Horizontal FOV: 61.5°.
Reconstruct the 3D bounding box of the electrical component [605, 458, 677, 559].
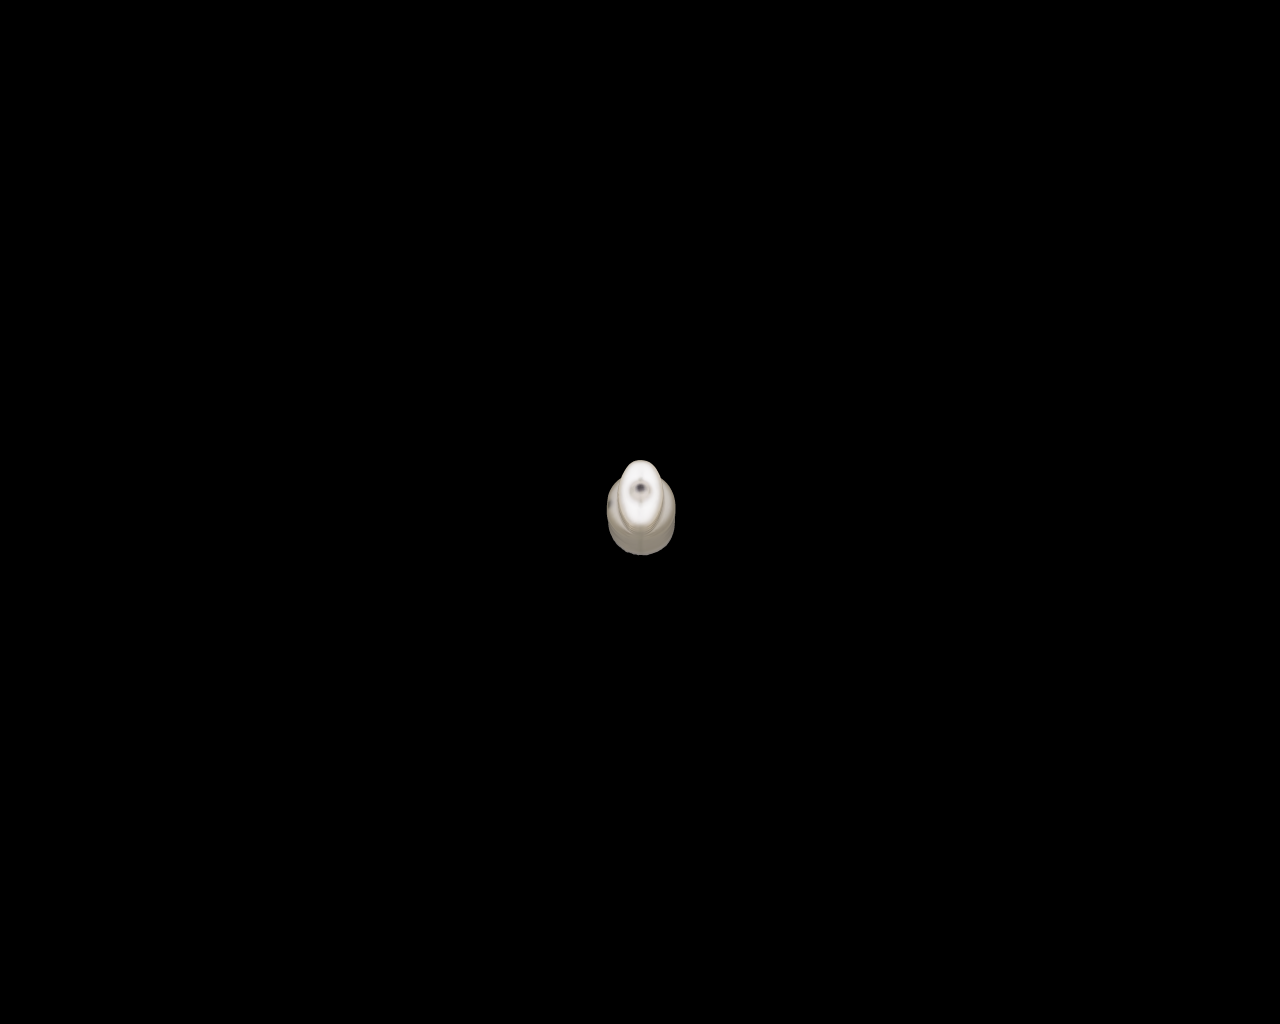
[{"bbox_3d":[0.001,-0.003,0.650,0.043,0.043,0.081,0,-17,0],"label":"electrical component"}]
